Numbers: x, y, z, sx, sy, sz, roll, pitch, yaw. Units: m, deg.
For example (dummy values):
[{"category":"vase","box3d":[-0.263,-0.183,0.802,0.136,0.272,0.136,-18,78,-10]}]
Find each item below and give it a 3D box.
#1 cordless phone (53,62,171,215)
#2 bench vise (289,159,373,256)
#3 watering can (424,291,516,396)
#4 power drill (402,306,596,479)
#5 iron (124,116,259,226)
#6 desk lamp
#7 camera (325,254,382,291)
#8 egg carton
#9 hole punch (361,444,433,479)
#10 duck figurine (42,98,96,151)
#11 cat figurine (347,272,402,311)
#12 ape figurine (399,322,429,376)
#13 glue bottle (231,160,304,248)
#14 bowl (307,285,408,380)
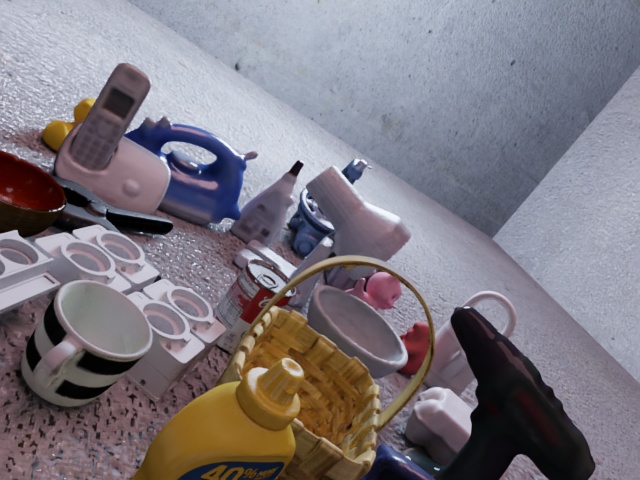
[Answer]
[{"category":"cordless phone","box3d":[-0.258,-0.132,0.781,0.148,0.185,0.094,28,18,-28]},{"category":"bench vise","box3d":[0.012,-0.090,1.162,0.122,0.219,0.207,28,18,-29]},{"category":"watering can","box3d":[0.257,0.176,0.980,0.101,0.194,0.173,33,16,-12]},{"category":"power drill","box3d":[0.191,0.225,0.685,0.229,0.208,0.076,43,17,21]},{"category":"iron","box3d":[-0.224,-0.127,0.915,0.259,0.141,0.118,22,22,-41]},{"category":"desk lamp","box3d":[0.008,0.003,0.908,0.203,0.213,0.118,36,16,-2]},{"category":"camera","box3d":[0.089,0.060,1.120,0.137,0.100,0.143,33,17,-12]},{"category":"egg carton","box3d":[0.190,0.275,0.792,0.150,0.069,0.107,40,16,11]},{"category":"hole punch","box3d":[0.095,0.262,0.594,0.108,0.091,0.101,38,16,5]},{"category":"duck figurine","box3d":[-0.360,-0.175,0.865,0.077,0.086,0.105,38,16,4]},{"category":"cat figurine","box3d":[0.092,0.094,1.004,0.128,0.117,0.067,17,25,-50]},{"category":"ape figurine","box3d":[0.154,0.174,0.956,0.076,0.092,0.078,45,18,27]},{"category":"glue bottle","box3d":[-0.079,-0.065,0.989,0.078,0.173,0.037,36,16,-1]},{"category":"bowl","box3d":[0.041,0.146,0.830,0.168,0.074,0.167,34,16,-11]}]
